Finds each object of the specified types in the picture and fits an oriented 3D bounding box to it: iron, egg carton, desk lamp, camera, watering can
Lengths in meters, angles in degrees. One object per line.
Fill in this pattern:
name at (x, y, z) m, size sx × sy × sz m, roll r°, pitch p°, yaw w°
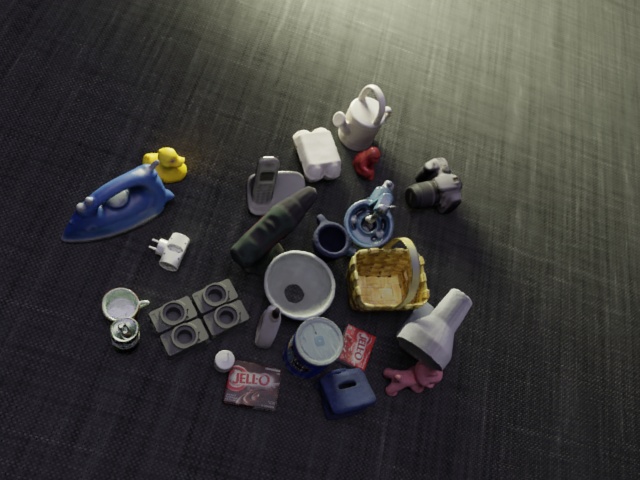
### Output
iron at (-0.453, -0.088, 1.258) m, size 0.259 × 0.141 × 0.118 m, roll -35°, pitch 79°, yaw -27°
egg carton at (-0.007, -0.222, 1.493) m, size 0.107 × 0.069 × 0.150 m, roll -12°, pitch 69°, yaw -21°
desk lamp at (0.250, 0.202, 1.287) m, size 0.118 × 0.213 × 0.203 m, roll 39°, pitch 61°, yaw 4°
camera at (0.296, -0.143, 1.527) m, size 0.137 × 0.100 × 0.143 m, roll -13°, pitch 70°, yaw -21°
watering can at (0.116, -0.324, 1.506) m, size 0.101 × 0.194 × 0.173 m, roll 44°, pitch 62°, yaw 7°

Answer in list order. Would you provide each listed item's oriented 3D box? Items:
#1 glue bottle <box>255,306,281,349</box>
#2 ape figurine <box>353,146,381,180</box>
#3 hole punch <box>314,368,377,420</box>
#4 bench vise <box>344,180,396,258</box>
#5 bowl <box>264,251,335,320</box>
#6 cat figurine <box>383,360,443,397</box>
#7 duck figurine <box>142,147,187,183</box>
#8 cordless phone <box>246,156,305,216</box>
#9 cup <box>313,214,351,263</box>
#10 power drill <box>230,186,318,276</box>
glue bottle at (-0.105, 0.175, 1.219) m, size 0.037 × 0.173 × 0.078 m, roll 12°, pitch 63°, yaw -10°
ape figurine at (0.131, -0.213, 1.516) m, size 0.076 × 0.092 × 0.078 m, roll 40°, pitch 61°, yaw 5°
hole punch at (0.054, 0.328, 1.240) m, size 0.109 × 0.091 × 0.101 m, roll -9°, pitch 68°, yaw -20°
bench vise at (0.127, -0.078, 1.379) m, size 0.121 × 0.219 × 0.207 m, roll 14°, pitch 62°, yaw -9°
bowl at (-0.052, 0.114, 1.319) m, size 0.168 × 0.074 × 0.167 m, roll 7°, pitch 64°, yaw -13°
cat figurine at (0.218, 0.303, 1.285) m, size 0.128 × 0.117 × 0.067 m, roll -5°, pitch 67°, yaw -18°
duck figurine at (-0.368, -0.188, 1.362) m, size 0.105 × 0.086 × 0.077 m, roll 15°, pitch 62°, yaw -9°
cordless phone at (-0.098, -0.137, 1.361) m, size 0.148 × 0.185 × 0.094 m, roll -8°, pitch 68°, yaw -19°
cup at (0.013, 0.005, 1.378) m, size 0.092 × 0.095 × 0.117 m, roll -19°, pitch 72°, yaw -23°
power drill at (-0.109, -0.009, 1.284) m, size 0.075 × 0.208 × 0.230 m, roll 43°, pitch 62°, yaw 7°
